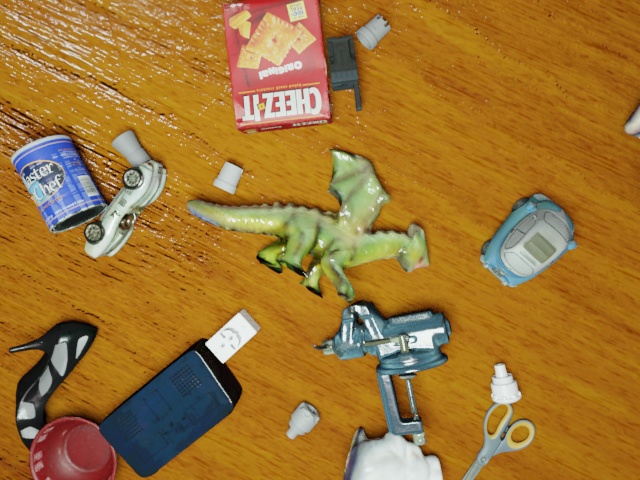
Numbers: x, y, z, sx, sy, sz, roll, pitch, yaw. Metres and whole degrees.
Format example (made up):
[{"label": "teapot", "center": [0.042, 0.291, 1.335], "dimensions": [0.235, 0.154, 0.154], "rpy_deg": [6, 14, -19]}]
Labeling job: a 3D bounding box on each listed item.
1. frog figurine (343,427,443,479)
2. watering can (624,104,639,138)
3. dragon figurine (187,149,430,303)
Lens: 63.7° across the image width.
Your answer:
[{"label": "frog figurine", "center": [0.122, 0.395, 0.857], "dimensions": [0.159, 0.120, 0.140], "rpy_deg": [10, 67, 14]}, {"label": "watering can", "center": [0.641, -0.203, 0.804], "dimensions": [0.225, 0.104, 0.346], "rpy_deg": [41, 95, 2]}, {"label": "dragon figurine", "center": [0.003, -0.044, 0.881], "dimensions": [0.410, 0.121, 0.245], "rpy_deg": [32, 77, 1]}]
